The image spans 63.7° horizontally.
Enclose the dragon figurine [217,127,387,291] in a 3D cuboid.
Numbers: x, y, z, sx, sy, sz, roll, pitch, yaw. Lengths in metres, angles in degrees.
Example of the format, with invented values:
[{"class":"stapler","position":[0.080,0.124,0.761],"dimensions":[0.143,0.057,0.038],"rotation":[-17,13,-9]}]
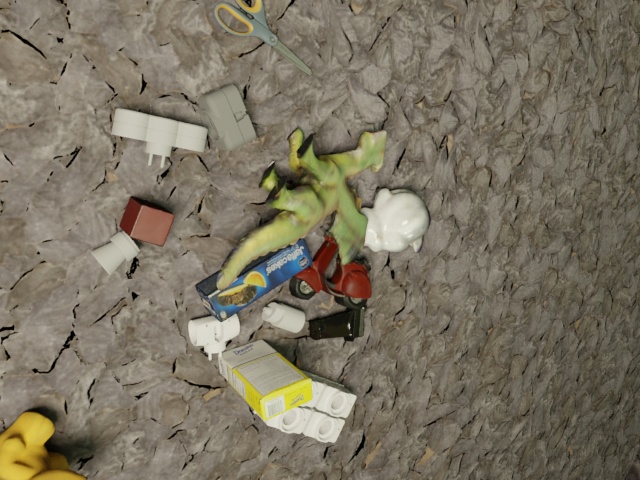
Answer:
[{"class":"dragon figurine","position":[0.003,-0.045,0.899],"dimensions":[0.240,0.122,0.416],"rotation":[39,69,-30]}]

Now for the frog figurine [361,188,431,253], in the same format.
[{"class":"frog figurine","position":[0.133,-0.040,1.023],"dimensions":[0.159,0.120,0.140],"rotation":[4,66,-26]}]
